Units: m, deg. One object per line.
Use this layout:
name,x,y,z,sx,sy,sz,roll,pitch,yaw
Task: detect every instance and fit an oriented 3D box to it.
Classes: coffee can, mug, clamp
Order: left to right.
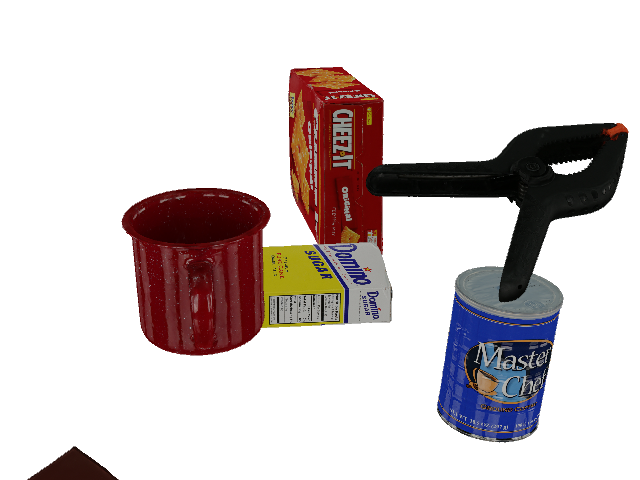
mug,-0.075,0.025,0.676,0.093,0.081,0.117,-5,25,-9
coffee can,0.173,0.109,1.042,0.103,0.140,0.103,5,23,-2
clamp,0.162,-0.035,0.813,0.209,0.036,0.165,-20,46,-20

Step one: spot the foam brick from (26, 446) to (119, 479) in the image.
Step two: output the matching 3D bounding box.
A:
foam brick,-0.097,0.138,0.457,0.078,0.051,0.052,27,45,33

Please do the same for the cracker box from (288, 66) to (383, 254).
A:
cracker box,0.013,-0.091,1.159,0.072,0.164,0.214,-4,19,-8

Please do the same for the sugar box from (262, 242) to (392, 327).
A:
sugar box,-0.026,0.041,1.000,0.176,0.048,0.093,-5,28,-5
